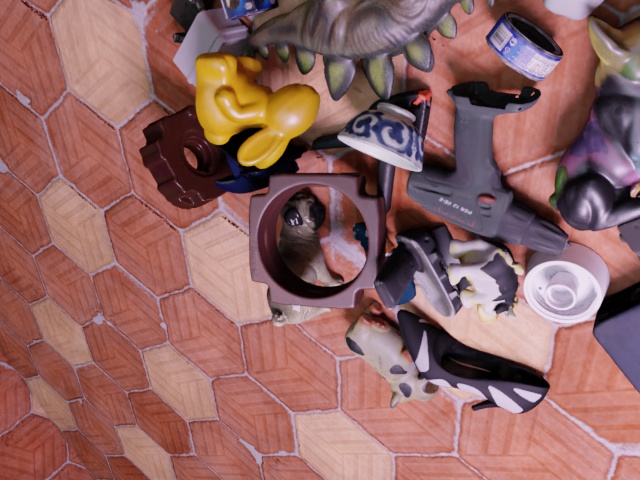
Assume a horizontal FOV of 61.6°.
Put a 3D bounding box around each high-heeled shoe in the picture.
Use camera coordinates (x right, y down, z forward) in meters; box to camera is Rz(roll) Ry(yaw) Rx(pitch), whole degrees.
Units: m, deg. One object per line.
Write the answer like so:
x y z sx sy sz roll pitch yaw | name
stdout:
0.245 0.188 0.872 0.248 0.086 0.145 48 128 -4 | high-heeled shoe

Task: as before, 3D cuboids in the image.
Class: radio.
0.472 0.096 0.665 0.131 0.073 0.229 48 131 2 | radio

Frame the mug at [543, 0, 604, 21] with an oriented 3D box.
0.269 -0.291 0.558 0.110 0.081 0.107 15 135 -1 | mug

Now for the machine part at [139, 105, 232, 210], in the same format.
-0.221 -0.142 0.929 0.056 0.179 0.179 -16 107 37 | machine part

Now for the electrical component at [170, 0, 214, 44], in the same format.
-0.209 -0.364 0.868 0.078 0.045 0.102 49 132 -3 | electrical component

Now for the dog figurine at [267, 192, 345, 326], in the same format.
-0.048 0.031 0.919 0.121 0.172 0.190 -2 123 23 | dog figurine

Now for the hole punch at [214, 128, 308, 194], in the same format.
-0.105 -0.121 0.891 0.116 0.142 0.092 35 132 28 | hole punch

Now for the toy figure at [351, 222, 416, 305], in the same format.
0.105 0.033 0.886 0.064 0.058 0.154 -23 99 39 | toy figure

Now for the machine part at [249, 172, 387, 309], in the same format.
-0.002 -0.002 0.820 0.201 0.087 0.201 2 99 15 | machine part

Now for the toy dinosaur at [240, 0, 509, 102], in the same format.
0.036 -0.288 0.710 0.472 0.105 0.198 14 129 40 | toy dinosaur

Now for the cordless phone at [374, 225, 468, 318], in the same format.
0.148 0.070 0.794 0.089 0.184 0.146 -22 103 36 | cordless phone

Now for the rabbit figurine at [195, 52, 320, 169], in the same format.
-0.087 -0.184 0.768 0.173 0.122 0.162 9 94 13 | rabbit figurine

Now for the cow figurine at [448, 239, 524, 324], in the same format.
0.254 0.063 0.778 0.098 0.068 0.167 -8 140 32 | cow figurine

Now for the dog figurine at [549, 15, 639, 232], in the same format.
0.324 -0.138 0.600 0.192 0.108 0.219 -24 98 35 | dog figurine

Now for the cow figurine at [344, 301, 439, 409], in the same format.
0.128 0.217 0.963 0.195 0.085 0.127 39 125 5 | cow figurine

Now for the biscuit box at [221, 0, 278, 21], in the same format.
-0.123 -0.425 0.761 0.059 0.063 0.202 0 117 33 | biscuit box

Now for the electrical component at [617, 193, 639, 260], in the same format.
0.410 -0.014 0.673 0.063 0.021 0.094 -29 99 42 | electrical component

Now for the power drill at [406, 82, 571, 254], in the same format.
0.233 -0.098 0.713 0.232 0.086 0.207 19 134 27 | power drill
